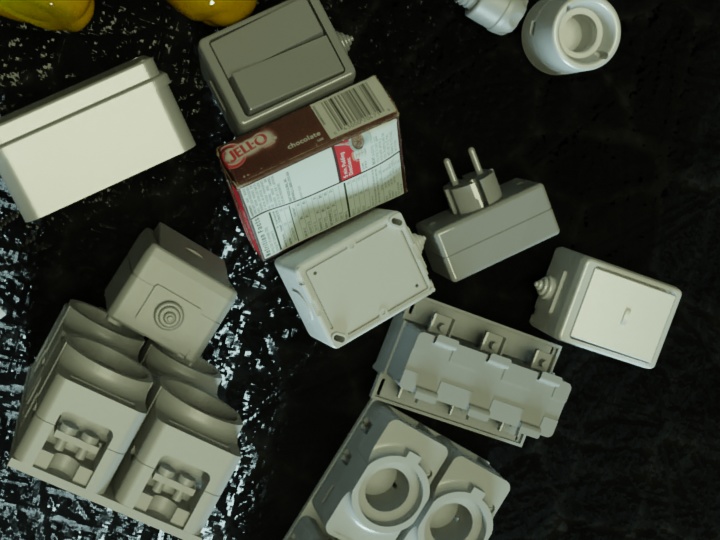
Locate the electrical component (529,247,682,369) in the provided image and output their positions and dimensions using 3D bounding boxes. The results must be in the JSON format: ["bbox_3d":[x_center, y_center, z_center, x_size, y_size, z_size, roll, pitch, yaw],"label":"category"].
[{"bbox_3d":[0.169,0.025,0.763,0.096,0.061,0.061,18,95,-16],"label":"electrical component"}]

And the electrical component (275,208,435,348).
[{"bbox_3d":[0.000,0.000,0.719,0.096,0.061,0.061,-30,106,-16],"label":"electrical component"}]

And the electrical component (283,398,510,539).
[{"bbox_3d":[0.010,0.199,0.753,0.105,0.060,0.186,31,91,-17],"label":"electrical component"}]

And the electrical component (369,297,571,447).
[{"bbox_3d":[0.079,0.073,0.747,0.121,0.063,0.078,20,94,-17],"label":"electrical component"}]

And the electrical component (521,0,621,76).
[{"bbox_3d":[0.144,-0.160,0.731,0.055,0.047,0.055,-2,100,-14],"label":"electrical component"}]

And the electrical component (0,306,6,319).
[{"bbox_3d":[-0.262,0.019,0.661,0.055,0.048,0.066,-39,106,-13],"label":"electrical component"}]

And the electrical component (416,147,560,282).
[{"bbox_3d":[0.080,-0.045,0.735,0.083,0.047,0.075,-25,104,-9],"label":"electrical component"}]

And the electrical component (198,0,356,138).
[{"bbox_3d":[-0.046,-0.129,0.673,0.096,0.061,0.061,-26,86,-9],"label":"electrical component"}]

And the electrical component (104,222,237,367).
[{"bbox_3d":[-0.117,0.013,0.670,0.062,0.096,0.061,32,91,-17],"label":"electrical component"}]

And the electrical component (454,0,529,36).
[{"bbox_3d":[0.080,-0.184,0.717,0.061,0.035,0.035,27,92,-15],"label":"electrical component"}]

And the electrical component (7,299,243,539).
[{"bbox_3d":[-0.136,0.077,0.629,0.105,0.186,0.060,28,92,-17],"label":"electrical component"}]

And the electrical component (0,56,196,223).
[{"bbox_3d":[-0.164,-0.082,0.651,0.113,0.078,0.057,-26,108,-8],"label":"electrical component"}]
